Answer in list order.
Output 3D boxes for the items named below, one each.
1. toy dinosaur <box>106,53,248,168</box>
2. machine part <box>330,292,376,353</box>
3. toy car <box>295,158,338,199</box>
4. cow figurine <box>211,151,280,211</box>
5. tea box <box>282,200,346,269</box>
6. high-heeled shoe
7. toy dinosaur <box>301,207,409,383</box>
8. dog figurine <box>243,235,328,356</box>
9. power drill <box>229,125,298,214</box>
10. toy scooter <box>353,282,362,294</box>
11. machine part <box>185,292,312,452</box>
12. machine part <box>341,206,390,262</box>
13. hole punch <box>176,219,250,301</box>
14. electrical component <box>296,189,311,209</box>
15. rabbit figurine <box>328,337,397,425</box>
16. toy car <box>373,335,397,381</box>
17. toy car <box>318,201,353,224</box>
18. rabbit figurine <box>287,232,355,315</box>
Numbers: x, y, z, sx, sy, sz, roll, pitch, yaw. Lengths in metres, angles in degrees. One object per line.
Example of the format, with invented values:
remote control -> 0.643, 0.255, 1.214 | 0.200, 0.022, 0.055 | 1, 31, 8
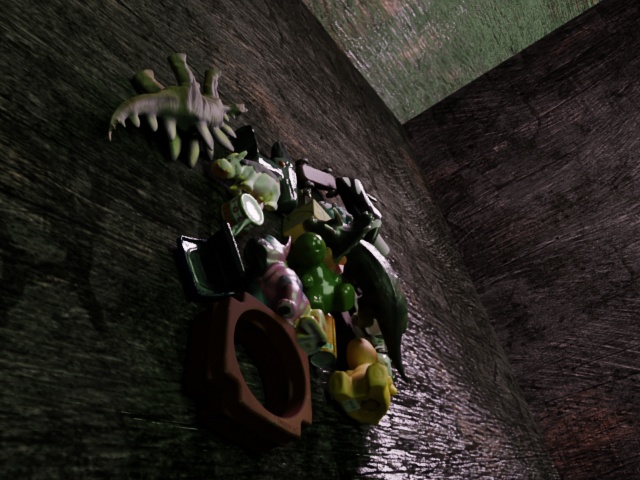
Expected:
toy dinosaur -> -0.257, -0.243, 1.019 | 0.198, 0.105, 0.471 | 64, 26, 1
machine part -> 0.066, 0.182, 1.263 | 0.179, 0.056, 0.179 | 47, 24, -28
toy car -> -0.011, -0.173, 1.558 | 0.202, 0.053, 0.089 | 10, 59, -60
cow figurine -> -0.149, -0.136, 1.121 | 0.167, 0.068, 0.098 | 41, 56, -42
tea box -> -0.003, -0.004, 1.291 | 0.169, 0.098, 0.068 | 44, 25, -32
high-heeled shoe -> 0.099, -0.079, 1.540 | 0.145, 0.086, 0.249 | 25, 45, -16
toy dinosaur -> 0.115, 0.099, 1.135 | 0.405, 0.131, 0.192 | 58, -13, 17
dog figurine -> -0.070, 0.091, 1.003 | 0.191, 0.108, 0.219 | 45, 23, -33
power drill -> -0.130, -0.185, 1.279 | 0.207, 0.086, 0.232 | 43, 28, -56
toy scooter -> 0.132, 0.109, 1.489 | 0.184, 0.075, 0.135 | -2, 79, -62
machine part -> -0.104, 0.198, 0.810 | 0.201, 0.087, 0.201 | 46, 25, -37
machine part -> 0.139, -0.013, 1.660 | 0.243, 0.079, 0.079 | 52, 22, -22
hole punch -> -0.172, 0.042, 0.886 | 0.115, 0.092, 0.142 | 88, -22, -70
electrical component -> -0.035, -0.076, 1.339 | 0.078, 0.045, 0.102 | 77, 0, -80
rabbit figurine -> 0.101, 0.284, 1.122 | 0.162, 0.122, 0.173 | 52, 18, -32
toy car -> 0.149, 0.280, 1.282 | 0.202, 0.056, 0.073 | -49, 130, -82
toy car -> 0.021, -0.055, 1.413 | 0.103, 0.109, 0.161 | 43, 11, 4
rabbit figurine -> -0.010, 0.059, 1.102 | 0.159, 0.121, 0.170 | -148, -133, -64
